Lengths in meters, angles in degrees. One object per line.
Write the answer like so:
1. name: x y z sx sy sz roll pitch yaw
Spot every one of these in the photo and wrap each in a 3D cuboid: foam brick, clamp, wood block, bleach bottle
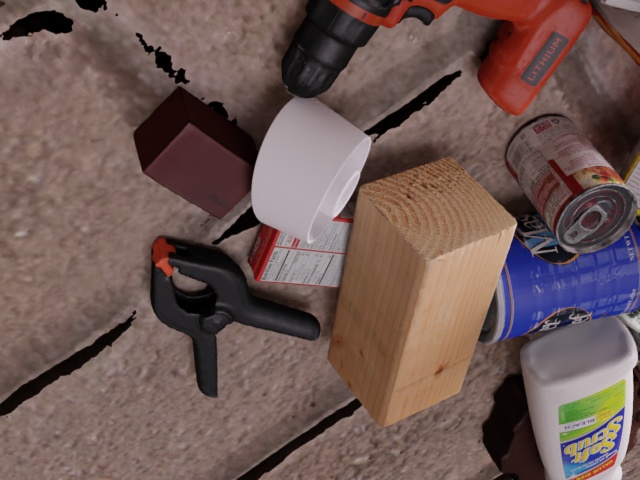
1. foam brick: -0.087 -0.062 0.769 0.053 0.051 0.078 -42 130 17
2. clamp: -0.092 0.066 0.885 0.120 0.039 0.171 -41 125 10
3. wood block: 0.077 0.046 0.869 0.090 0.090 0.206 -20 141 -27
4. bleach bottle: 0.257 0.180 1.022 0.102 0.068 0.251 -21 134 1

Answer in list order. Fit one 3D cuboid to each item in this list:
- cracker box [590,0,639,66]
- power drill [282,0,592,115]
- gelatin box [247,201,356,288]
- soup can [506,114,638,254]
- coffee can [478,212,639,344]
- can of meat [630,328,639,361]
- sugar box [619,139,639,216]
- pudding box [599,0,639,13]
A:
1. cracker box: 0.289 -0.163 0.713 0.164 0.214 0.072 -42 129 16
2. power drill: 0.084 -0.154 0.751 0.187 0.057 0.185 18 120 -32
3. gelatin box: -0.006 0.001 0.867 0.089 0.030 0.073 6 127 -27
4. soup can: 0.199 -0.046 0.854 0.068 0.102 0.068 -10 131 -12
5. coffee can: 0.195 0.025 0.914 0.140 0.103 0.103 -11 131 -12
6. can of meat: 0.357 0.081 1.054 0.102 0.057 0.084 -26 135 2
7. sugar box: 0.299 -0.107 0.848 0.048 0.093 0.176 32 123 8
8. pudding box: 0.208 -0.224 0.717 0.039 0.090 0.114 8 126 -23
